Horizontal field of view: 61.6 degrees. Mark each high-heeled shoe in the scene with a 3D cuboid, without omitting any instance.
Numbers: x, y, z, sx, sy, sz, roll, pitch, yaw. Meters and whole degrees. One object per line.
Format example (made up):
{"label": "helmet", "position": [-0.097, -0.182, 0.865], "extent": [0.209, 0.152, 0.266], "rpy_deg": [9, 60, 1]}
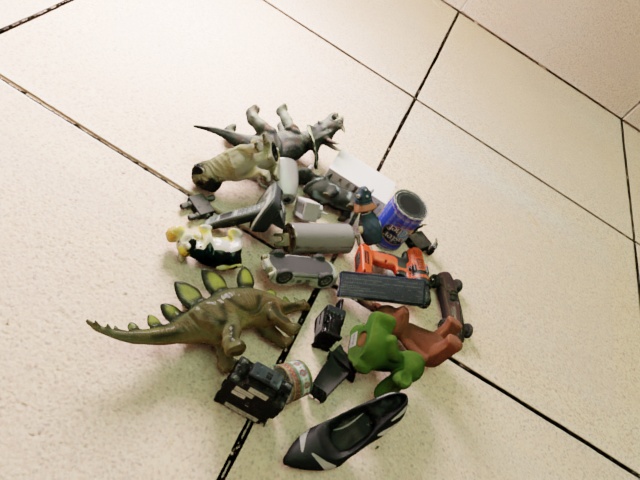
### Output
{"label": "high-heeled shoe", "position": [0.057, 0.355, 1.005], "extent": [0.249, 0.145, 0.086], "rpy_deg": [-12, 60, -38]}

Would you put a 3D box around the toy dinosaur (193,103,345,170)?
{"label": "toy dinosaur", "position": [-0.120, -0.257, 1.434], "extent": [0.405, 0.131, 0.192], "rpy_deg": [-20, 65, -32]}

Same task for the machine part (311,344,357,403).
{"label": "machine part", "position": [0.028, 0.282, 1.125], "extent": [0.084, 0.039, 0.139], "rpy_deg": [49, 45, 7]}

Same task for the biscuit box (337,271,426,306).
{"label": "biscuit box", "position": [0.143, 0.114, 1.249], "extent": [0.203, 0.059, 0.062], "rpy_deg": [7, 82, -2]}

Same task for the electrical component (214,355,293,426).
{"label": "electrical component", "position": [-0.118, 0.274, 0.980], "extent": [0.115, 0.134, 0.058], "rpy_deg": [31, 46, -7]}

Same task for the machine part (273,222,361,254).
{"label": "machine part", "position": [-0.003, -0.004, 1.312], "extent": [0.243, 0.079, 0.079], "rpy_deg": [-1, 55, -29]}

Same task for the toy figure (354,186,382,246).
{"label": "toy figure", "position": [0.120, -0.062, 1.383], "extent": [0.064, 0.058, 0.154], "rpy_deg": [-21, 99, -57]}

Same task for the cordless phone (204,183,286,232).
{"label": "cordless phone", "position": [-0.174, -0.064, 1.263], "extent": [0.184, 0.088, 0.147], "rpy_deg": [-12, 24, 2]}

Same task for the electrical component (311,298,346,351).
{"label": "electrical component", "position": [0.023, 0.176, 1.182], "extent": [0.048, 0.075, 0.119], "rpy_deg": [22, 50, -14]}

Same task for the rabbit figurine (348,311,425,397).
{"label": "rabbit figurine", "position": [0.155, 0.252, 1.135], "extent": [0.170, 0.121, 0.159], "rpy_deg": [28, 39, -16]}

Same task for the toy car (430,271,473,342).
{"label": "toy car", "position": [0.340, 0.168, 1.387], "extent": [0.089, 0.053, 0.202], "rpy_deg": [17, 46, -22]}

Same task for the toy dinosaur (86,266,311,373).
{"label": "toy dinosaur", "position": [-0.199, 0.156, 1.058], "extent": [0.471, 0.105, 0.199], "rpy_deg": [-8, 51, -45]}

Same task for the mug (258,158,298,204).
{"label": "mug", "position": [-0.103, -0.147, 1.374], "extent": [0.109, 0.080, 0.107], "rpy_deg": [2, 60, -26]}

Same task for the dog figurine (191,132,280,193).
{"label": "dog figurine", "position": [-0.205, -0.186, 1.312], "extent": [0.172, 0.191, 0.121], "rpy_deg": [-31, 111, -72]}

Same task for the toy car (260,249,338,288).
{"label": "toy car", "position": [-0.047, 0.069, 1.229], "extent": [0.201, 0.056, 0.074], "rpy_deg": [7, 42, -36]}

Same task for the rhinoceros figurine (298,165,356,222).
{"label": "rhinoceros figurine", "position": [0.021, -0.130, 1.432], "extent": [0.190, 0.073, 0.112], "rpy_deg": [28, 47, -7]}

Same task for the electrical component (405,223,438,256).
{"label": "electrical component", "position": [0.280, -0.003, 1.496], "extent": [0.078, 0.045, 0.102], "rpy_deg": [-12, 61, -38]}

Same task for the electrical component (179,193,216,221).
{"label": "electrical component", "position": [-0.277, -0.077, 1.254], "extent": [0.094, 0.021, 0.063], "rpy_deg": [-24, 69, -41]}

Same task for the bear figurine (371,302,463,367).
{"label": "bear figurine", "position": [0.215, 0.200, 1.240], "extent": [0.196, 0.132, 0.120], "rpy_deg": [40, 26, -2]}

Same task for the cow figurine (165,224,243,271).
{"label": "cow figurine", "position": [-0.249, 0.021, 1.162], "extent": [0.167, 0.068, 0.098], "rpy_deg": [7, 58, -24]}
